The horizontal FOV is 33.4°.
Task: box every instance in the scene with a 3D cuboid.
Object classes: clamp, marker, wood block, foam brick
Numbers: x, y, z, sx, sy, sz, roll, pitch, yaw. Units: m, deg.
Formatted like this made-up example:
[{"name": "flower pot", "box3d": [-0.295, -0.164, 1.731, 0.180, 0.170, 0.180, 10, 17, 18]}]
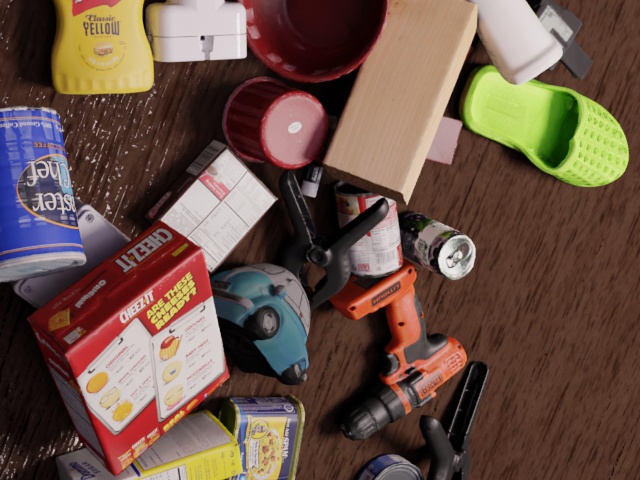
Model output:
[{"name": "clamp", "box3d": [0.158, 0.271, 1.334, 0.164, 0.036, 0.210, -22, 122, -55]}, {"name": "marker", "box3d": [0.003, -0.107, 1.178, 0.020, 0.020, 0.121, 13, 98, -31]}, {"name": "clamp", "box3d": [-0.008, 0.001, 1.168, 0.120, 0.039, 0.172, 27, 122, 4]}, {"name": "wood block", "box3d": [0.085, -0.152, 1.116, 0.091, 0.090, 0.206, 21, 87, 10]}, {"name": "foam brick", "box3d": [0.114, -0.119, 1.203, 0.051, 0.078, 0.053, 12, 98, -30]}]

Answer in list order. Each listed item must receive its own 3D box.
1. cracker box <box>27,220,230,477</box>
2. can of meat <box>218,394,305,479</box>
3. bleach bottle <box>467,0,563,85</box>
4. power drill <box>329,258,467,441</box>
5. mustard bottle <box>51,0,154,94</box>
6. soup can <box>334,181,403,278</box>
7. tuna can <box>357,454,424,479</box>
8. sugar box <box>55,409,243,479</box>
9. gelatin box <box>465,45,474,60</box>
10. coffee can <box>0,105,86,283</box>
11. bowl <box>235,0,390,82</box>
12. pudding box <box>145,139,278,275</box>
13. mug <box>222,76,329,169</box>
[{"name": "cracker box", "box3d": [-0.180, 0.108, 1.046, 0.164, 0.072, 0.214, -40, 146, -27]}, {"name": "can of meat", "box3d": [-0.071, 0.228, 1.210, 0.083, 0.058, 0.102, 4, 101, -28]}, {"name": "bleach bottle", "box3d": [0.165, -0.291, 1.154, 0.068, 0.102, 0.250, -34, 106, 7]}, {"name": "power drill", "box3d": [0.077, 0.127, 1.265, 0.184, 0.057, 0.187, -35, 121, -21]}, {"name": "mustard bottle", "box3d": [-0.208, -0.235, 1.001, 0.096, 0.058, 0.192, -3, 105, -13]}, {"name": "soup can", "box3d": [0.056, -0.016, 1.205, 0.068, 0.069, 0.102, -19, 113, -24]}, {"name": "tuna can", "box3d": [0.087, 0.312, 1.334, 0.086, 0.034, 0.086, -8, 108, -27]}, {"name": "sugar box", "box3d": [-0.181, 0.239, 1.131, 0.176, 0.093, 0.048, -16, 112, -24]}, {"name": "gelatin box", "box3d": [0.122, -0.216, 1.207, 0.089, 0.030, 0.073, 38, 84, -35]}, {"name": "coffee can", "box3d": [-0.275, -0.039, 0.965, 0.102, 0.103, 0.140, -8, 83, -27]}, {"name": "bowl", "box3d": [-0.002, -0.243, 1.088, 0.055, 0.162, 0.162, -30, 122, -70]}, {"name": "pudding box", "box3d": [-0.113, -0.034, 1.124, 0.113, 0.039, 0.090, -48, 121, -8]}, {"name": "mug", "box3d": [-0.036, -0.113, 1.118, 0.117, 0.082, 0.093, 42, 82, -31]}]
